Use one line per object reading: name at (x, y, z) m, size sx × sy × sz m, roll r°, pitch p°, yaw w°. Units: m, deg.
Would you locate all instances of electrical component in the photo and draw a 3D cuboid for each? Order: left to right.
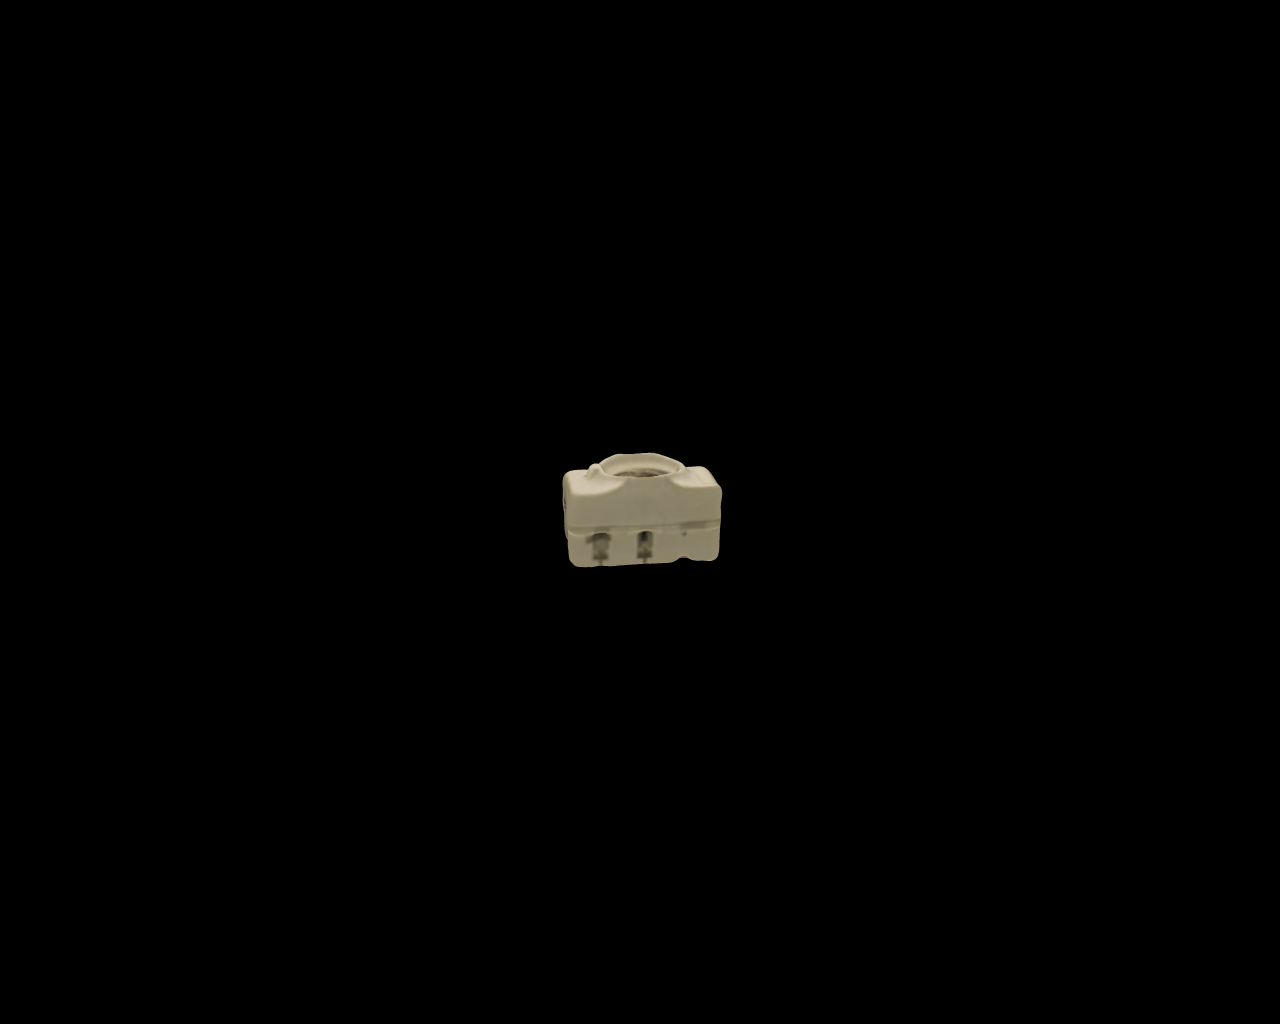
electrical component at (0.001, -0.003, 0.650) m, size 0.089 × 0.055 × 0.050 m, roll -3°, pitch 20°, yaw -7°
